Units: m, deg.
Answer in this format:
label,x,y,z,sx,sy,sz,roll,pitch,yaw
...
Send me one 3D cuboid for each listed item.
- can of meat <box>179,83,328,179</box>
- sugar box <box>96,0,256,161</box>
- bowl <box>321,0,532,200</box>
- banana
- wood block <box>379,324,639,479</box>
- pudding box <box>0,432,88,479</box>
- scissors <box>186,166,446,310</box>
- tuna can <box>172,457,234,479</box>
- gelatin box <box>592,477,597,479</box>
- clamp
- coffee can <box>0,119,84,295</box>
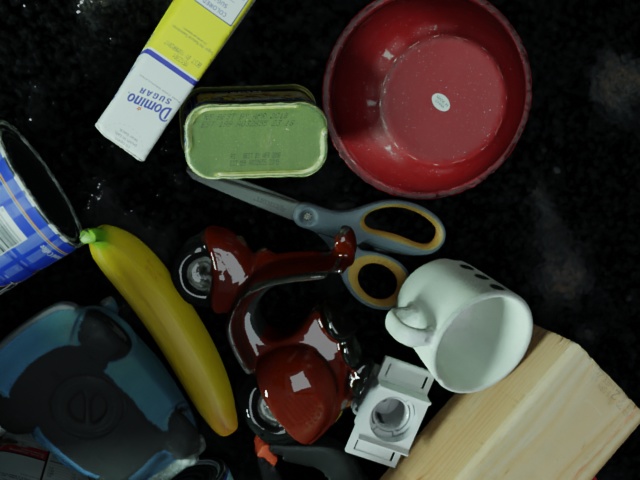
label,x,y,z,sx,sy,sz,roll,pitch,yaw
can of meat,-0.047,-0.076,0.749,0.102,0.084,0.057,-3,104,-7
sugar box,-0.087,-0.142,0.724,0.048,0.093,0.176,36,96,-13
bowl,0.084,-0.104,0.775,0.162,0.055,0.162,-1,103,-7
banana,-0.117,0.058,0.781,0.037,0.069,0.197,-24,116,18
wood block,0.132,0.171,0.809,0.090,0.091,0.206,44,84,-18
pudding box,-0.199,0.184,0.776,0.090,0.113,0.039,19,104,-11
scissors,-0.005,0.001,0.808,0.201,0.016,0.096,5,103,-8
tuna can,-0.103,0.201,0.807,0.086,0.086,0.034,-23,103,-2
gelatin box,0.198,0.221,0.864,0.073,0.030,0.089,-36,129,0
clamp,0.008,0.216,0.850,0.171,0.039,0.120,32,92,-16
coffee can,-0.249,-0.003,0.731,0.140,0.103,0.103,-32,105,1
